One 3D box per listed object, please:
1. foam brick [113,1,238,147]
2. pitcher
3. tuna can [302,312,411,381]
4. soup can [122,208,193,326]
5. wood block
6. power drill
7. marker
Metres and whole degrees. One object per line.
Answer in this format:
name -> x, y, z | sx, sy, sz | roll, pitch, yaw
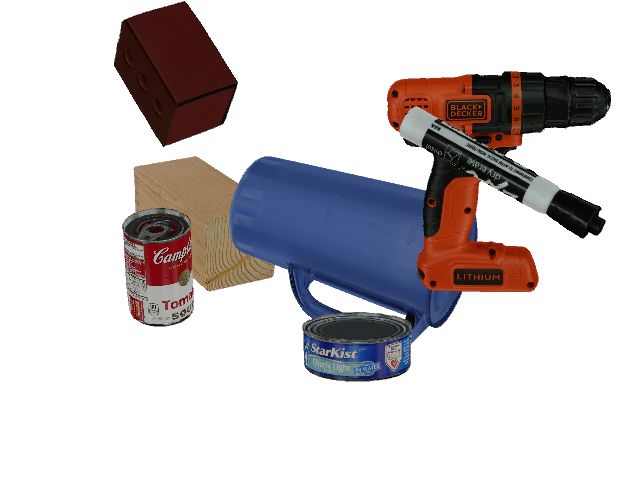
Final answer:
foam brick -> -0.102, -0.116, 0.742 | 0.051, 0.078, 0.053 | -24, -18, -27
pitcher -> 0.028, 0.002, 1.094 | 0.243, 0.145, 0.149 | 17, 23, 21
tuna can -> 0.029, 0.082, 0.835 | 0.086, 0.034, 0.086 | -1, 10, 0
soup can -> -0.163, 0.028, 1.081 | 0.068, 0.102, 0.068 | 1, 30, -1
wood block -> -0.143, -0.025, 1.284 | 0.090, 0.090, 0.206 | -12, 26, -29
power drill -> 0.151, -0.051, 0.913 | 0.184, 0.188, 0.057 | 1, 17, 9
marker -> 0.096, -0.036, 0.569 | 0.121, 0.020, 0.020 | 32, 12, 21
